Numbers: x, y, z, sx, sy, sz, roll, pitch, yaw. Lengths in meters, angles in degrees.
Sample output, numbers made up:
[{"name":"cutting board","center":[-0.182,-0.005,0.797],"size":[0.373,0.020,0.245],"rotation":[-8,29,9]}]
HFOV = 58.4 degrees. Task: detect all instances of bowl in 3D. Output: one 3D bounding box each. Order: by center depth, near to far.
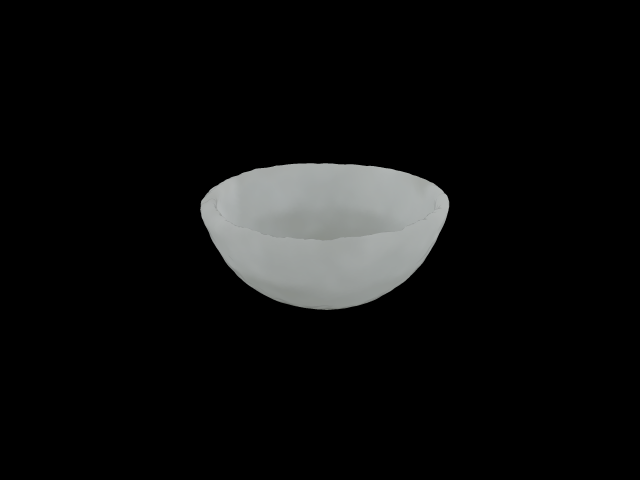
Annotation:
[{"name":"bowl","center":[0.004,0.001,0.400],"size":[0.167,0.075,0.167],"rotation":[0,23,0]}]
